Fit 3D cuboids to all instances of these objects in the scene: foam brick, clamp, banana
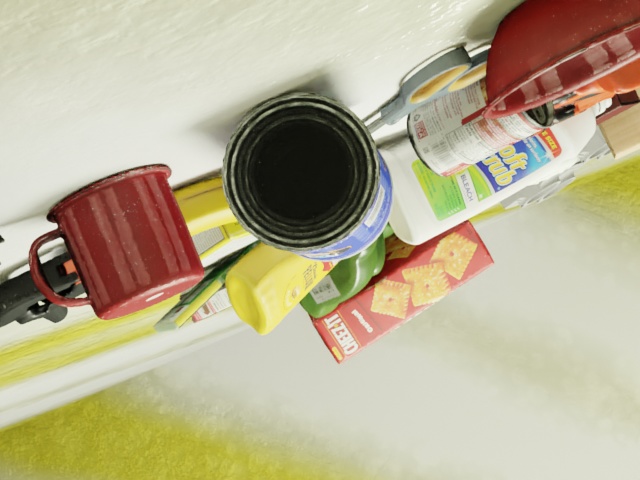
[{"bbox_3d":[0.283,-0.147,1.116,0.078,0.053,0.051,-28,173,38],"label":"foam brick"},{"bbox_3d":[-0.247,0.051,0.926,0.210,0.036,0.164,-28,173,38],"label":"clamp"},{"bbox_3d":[-0.078,-0.020,0.844,0.197,0.037,0.069,-21,140,-10],"label":"banana"}]

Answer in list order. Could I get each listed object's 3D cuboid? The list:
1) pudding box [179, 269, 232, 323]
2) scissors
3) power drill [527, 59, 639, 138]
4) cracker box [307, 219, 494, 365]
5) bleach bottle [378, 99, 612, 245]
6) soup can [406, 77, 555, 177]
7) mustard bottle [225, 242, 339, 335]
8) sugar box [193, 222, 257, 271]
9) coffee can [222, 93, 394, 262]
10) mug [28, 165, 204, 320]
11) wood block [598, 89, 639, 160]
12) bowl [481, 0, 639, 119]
[{"bbox_3d":[-0.099,0.036,1.174,0.090,0.039,0.113,-26,-163,17],"label":"pudding box"},{"bbox_3d":[0.078,-0.110,0.850,0.096,0.016,0.202,-20,174,-23],"label":"scissors"},{"bbox_3d":[0.222,-0.137,0.928,0.184,0.057,0.188,-26,-178,-21],"label":"power drill"},{"bbox_3d":[0.082,0.040,1.275,0.213,0.072,0.164,-32,-164,0],"label":"cracker box"},{"bbox_3d":[0.172,-0.094,1.041,0.250,0.102,0.068,-29,-164,-12],"label":"bleach bottle"},{"bbox_3d":[0.130,-0.101,0.872,0.102,0.068,0.068,-27,173,36],"label":"soup can"},{"bbox_3d":[-0.006,0.002,1.033,0.191,0.058,0.096,-44,153,-23],"label":"mustard bottle"},{"bbox_3d":[-0.096,-0.005,0.965,0.093,0.048,0.177,-23,178,-39],"label":"sugar box"},{"bbox_3d":[-0.004,-0.039,0.744,0.103,0.103,0.140,-24,174,6],"label":"coffee can"},{"bbox_3d":[-0.141,0.008,0.735,0.117,0.081,0.093,-21,173,-26],"label":"mug"},{"bbox_3d":[0.399,-0.173,1.161,0.206,0.090,0.090,-26,174,15],"label":"wood block"},{"bbox_3d":[0.176,-0.143,0.738,0.162,0.055,0.162,-23,174,-3],"label":"bowl"}]
